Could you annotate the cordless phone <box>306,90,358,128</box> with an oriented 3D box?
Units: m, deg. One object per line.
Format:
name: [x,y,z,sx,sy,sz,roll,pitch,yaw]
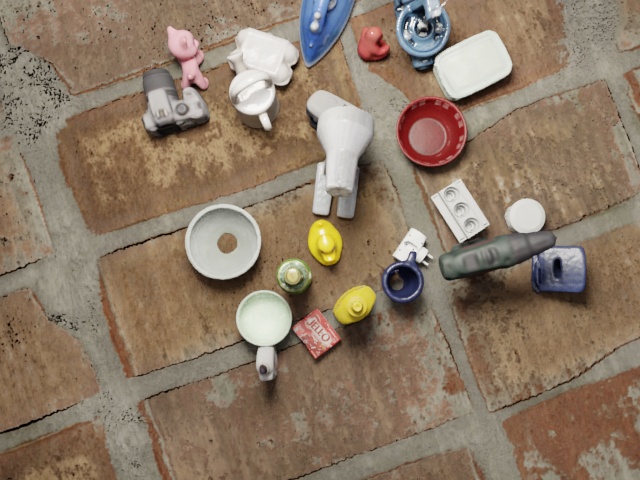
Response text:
cordless phone: [0.041,-0.283,1.244,0.147,0.185,0.094,27,87,1]

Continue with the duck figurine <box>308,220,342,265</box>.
duck figurine: [0.012,0.005,1.276,0.077,0.086,0.104,-15,87,-1]

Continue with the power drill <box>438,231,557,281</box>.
power drill: [0.357,0.030,1.217,0.229,0.208,0.076,-17,87,-1]

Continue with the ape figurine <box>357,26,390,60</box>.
ape figurine: [0.121,-0.453,1.301,0.076,0.092,0.078,-27,87,-2]

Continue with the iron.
iron: [0.011,-0.529,1.279,0.118,0.141,0.258,16,87,1]

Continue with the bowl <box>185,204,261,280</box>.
bowl: [-0.211,0.005,1.279,0.167,0.074,0.167,0,87,-1]

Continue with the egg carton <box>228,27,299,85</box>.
egg carton: [-0.128,-0.418,1.307,0.150,0.069,0.107,18,87,1]

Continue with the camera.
camera: [-0.337,-0.319,1.284,0.143,0.101,0.137,-17,87,-1]

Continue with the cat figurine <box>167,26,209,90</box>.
cat figurine: [-0.299,-0.410,1.281,0.067,0.117,0.128,-12,87,-1]

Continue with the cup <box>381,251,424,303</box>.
cup: [0.182,0.080,1.269,0.091,0.095,0.118,20,87,1]

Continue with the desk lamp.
desk lamp: [0.046,-0.160,1.222,0.118,0.213,0.203,6,87,0]

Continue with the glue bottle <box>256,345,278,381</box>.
glue bottle: [-0.114,0.266,1.216,0.037,0.173,0.078,-9,87,-1]

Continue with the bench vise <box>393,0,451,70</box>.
bench vise: [0.207,-0.497,1.241,0.121,0.219,0.207,-30,87,-2]

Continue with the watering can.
watering can: [-0.150,-0.321,1.239,0.173,0.194,0.101,43,87,2]

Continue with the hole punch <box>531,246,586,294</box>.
hole punch: [0.529,0.067,1.276,0.101,0.091,0.109,1,87,0]
